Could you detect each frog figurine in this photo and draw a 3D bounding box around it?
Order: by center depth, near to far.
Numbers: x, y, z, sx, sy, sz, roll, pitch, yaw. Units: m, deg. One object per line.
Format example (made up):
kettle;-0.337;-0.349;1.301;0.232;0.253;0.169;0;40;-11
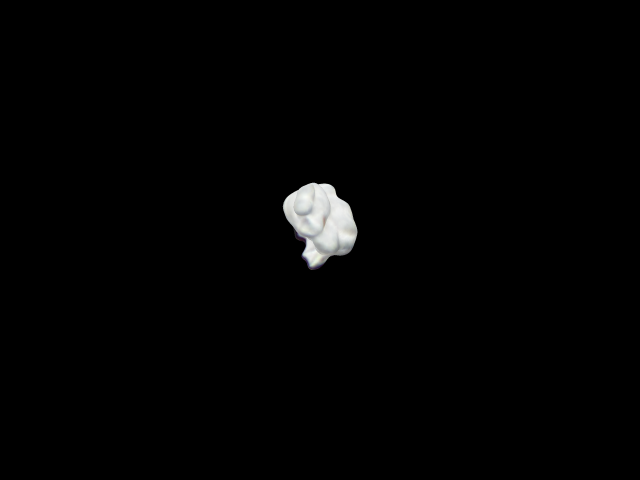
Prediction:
frog figurine;0.003;-0.043;0.850;0.123;0.141;0.155;2;-39;2
